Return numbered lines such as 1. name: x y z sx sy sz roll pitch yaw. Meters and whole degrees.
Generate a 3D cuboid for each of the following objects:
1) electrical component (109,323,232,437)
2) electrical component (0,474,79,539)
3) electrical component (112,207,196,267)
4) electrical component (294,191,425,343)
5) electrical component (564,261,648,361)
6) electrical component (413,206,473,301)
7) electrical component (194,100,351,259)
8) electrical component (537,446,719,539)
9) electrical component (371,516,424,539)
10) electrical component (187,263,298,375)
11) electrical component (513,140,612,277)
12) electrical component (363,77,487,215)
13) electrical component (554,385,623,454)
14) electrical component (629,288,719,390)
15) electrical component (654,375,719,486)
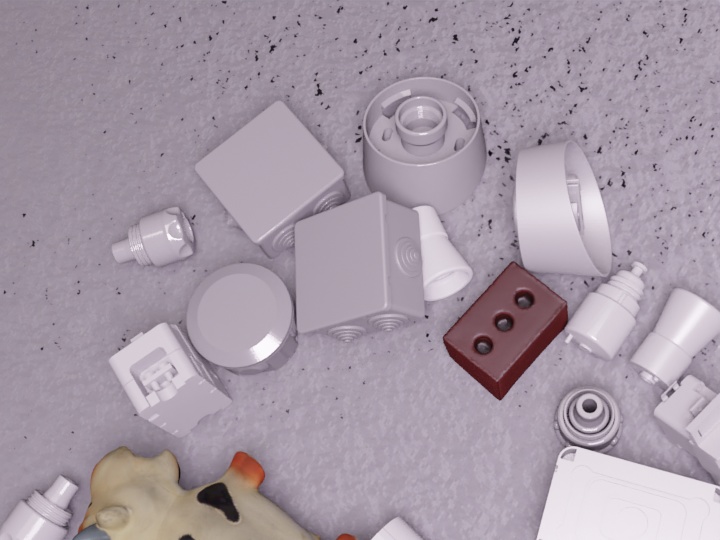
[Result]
1. electrical component: -0.139 0.078 0.786 0.050 0.089 0.055 -35 68 -3
2. electrical component: -0.233 0.181 0.792 0.043 0.043 0.062 30 77 19
3. electrical component: -0.165 -0.022 0.852 0.062 0.043 0.043 -18 68 7
4. electrical component: 0.000 0.000 0.790 0.100 0.048 0.099 -18 66 39
5. electrical component: 0.180 0.028 0.769 0.040 0.040 0.078 32 79 20
6. electrical component: 0.052 -0.015 0.810 0.044 0.044 0.065 -25 63 1
7. electrical component: -0.067 -0.069 0.847 0.100 0.048 0.099 -39 68 -4
8. electrical component: 0.178 0.169 0.709 0.113 0.057 0.078 14 74 15
9. electrical component: 0.042 0.211 0.728 0.081 0.043 0.043 41 82 21
10. electrical component: -0.086 0.039 0.810 0.080 0.051 0.080 -4 70 10
11. electrical component: 0.145 -0.043 0.773 0.064 0.099 0.099 -3 70 17
12. electrical component: 0.049 -0.099 0.840 0.099 0.064 0.099 -3 56 5
13. electrical component: 0.157 0.100 0.736 0.048 0.062 0.048 -4 70 10
14. electrical component: 0.220 0.051 0.753 0.044 0.044 0.065 36 85 20
15. electrical component: 0.234 0.106 0.714 0.042 0.081 0.064 -44 40 -8
